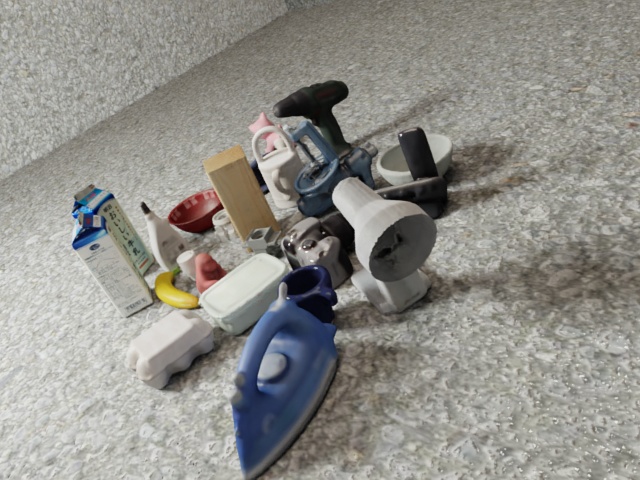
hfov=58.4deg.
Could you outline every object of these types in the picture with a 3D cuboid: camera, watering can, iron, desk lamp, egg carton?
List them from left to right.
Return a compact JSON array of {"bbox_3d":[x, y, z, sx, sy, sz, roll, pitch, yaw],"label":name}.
[{"bbox_3d":[-0.263,0.188,1.009,0.150,0.069,0.107,-38,33,-24],"label":"egg carton"},{"bbox_3d":[-0.071,0.187,0.807,0.118,0.142,0.258,-5,35,29],"label":"iron"},{"bbox_3d":[-0.096,-0.183,1.362,0.101,0.194,0.172,-27,30,-5],"label":"watering can"},{"bbox_3d":[0.010,0.004,1.084,0.137,0.101,0.142,-36,32,-21],"label":"camera"},{"bbox_3d":[0.097,0.012,0.898,0.118,0.214,0.202,-30,31,-11],"label":"desk lamp"}]

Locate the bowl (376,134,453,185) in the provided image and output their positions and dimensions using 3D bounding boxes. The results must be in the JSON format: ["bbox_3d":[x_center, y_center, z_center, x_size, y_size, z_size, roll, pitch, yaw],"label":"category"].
[{"bbox_3d":[0.210,-0.156,1.227,0.167,0.075,0.167,-17,31,11],"label":"bowl"}]

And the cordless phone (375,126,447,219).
[{"bbox_3d":[0.161,-0.129,1.107,0.147,0.185,0.094,-13,32,17],"label":"cordless phone"}]

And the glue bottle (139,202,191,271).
[{"bbox_3d":[-0.358,-0.014,1.293,0.037,0.173,0.078,12,45,45],"label":"glue bottle"}]

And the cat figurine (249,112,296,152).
[{"bbox_3d":[-0.146,-0.319,1.688,0.127,0.118,0.067,13,46,46],"label":"cat figurine"}]

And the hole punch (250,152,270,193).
[{"bbox_3d":[-0.170,-0.177,1.505,0.109,0.091,0.100,-41,34,-27],"label":"hole punch"}]

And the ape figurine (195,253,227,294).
[{"bbox_3d":[-0.220,0.068,1.149,0.076,0.092,0.078,-10,33,22],"label":"ape figurine"}]

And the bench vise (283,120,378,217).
[{"bbox_3d":[0.015,-0.180,1.254,0.208,0.220,0.121,-35,32,-20],"label":"bench vise"}]

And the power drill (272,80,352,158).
[{"bbox_3d":[-0.002,-0.300,1.469,0.075,0.209,0.230,14,47,46],"label":"power drill"}]

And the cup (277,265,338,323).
[{"bbox_3d":[-0.004,0.104,0.939,0.117,0.095,0.092,13,46,46],"label":"cup"}]
